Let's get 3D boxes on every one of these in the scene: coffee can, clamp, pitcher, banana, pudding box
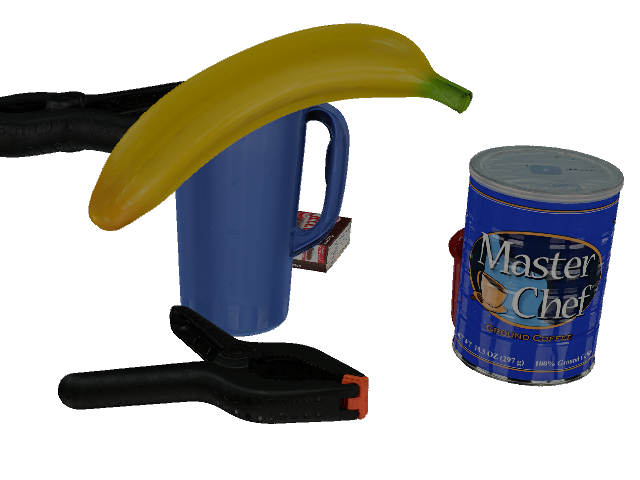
[{"bbox_3d":[0.149,0.015,0.744,0.103,0.140,0.103,2,22,-1],"label":"coffee can"},{"bbox_3d":[-0.062,0.093,0.785,0.210,0.036,0.164,5,19,15],"label":"clamp"},{"bbox_3d":[-0.070,-0.034,1.034,0.144,0.243,0.149,-10,22,-33],"label":"pitcher"},{"bbox_3d":[-0.026,-0.065,0.517,0.197,0.070,0.037,-21,-38,-14],"label":"banana"},{"bbox_3d":[-0.019,-0.002,1.264,0.090,0.039,0.113,7,22,14],"label":"pudding box"},{"bbox_3d":[-0.158,-0.082,0.715,0.171,0.039,0.120,4,18,9],"label":"clamp"}]

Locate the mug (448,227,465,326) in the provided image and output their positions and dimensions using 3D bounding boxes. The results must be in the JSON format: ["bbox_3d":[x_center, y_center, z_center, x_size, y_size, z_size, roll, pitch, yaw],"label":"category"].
[{"bbox_3d":[0.165,0.046,0.945,0.093,0.081,0.117,-17,35,-25],"label":"mug"}]
